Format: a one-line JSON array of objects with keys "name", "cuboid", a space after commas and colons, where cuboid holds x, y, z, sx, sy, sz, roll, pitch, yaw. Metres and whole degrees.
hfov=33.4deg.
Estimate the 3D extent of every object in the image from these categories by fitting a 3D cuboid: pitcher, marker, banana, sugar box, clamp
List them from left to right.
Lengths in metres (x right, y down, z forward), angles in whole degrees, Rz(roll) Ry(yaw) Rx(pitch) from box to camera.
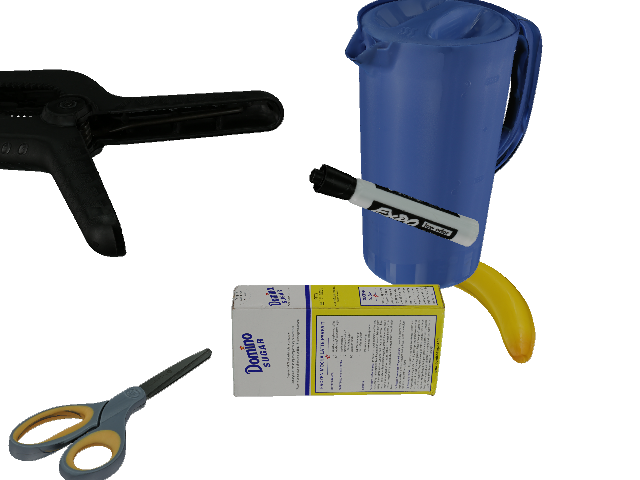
[{"name": "clamp", "cuboid": [-0.138, -0.069, 0.642, 0.210, 0.036, 0.164, 23, 42, 31]}, {"name": "sugar box", "cuboid": [0.013, 0.085, 0.907, 0.176, 0.093, 0.048, 2, 28, 0]}, {"name": "marker", "cuboid": [0.048, -0.023, 0.693, 0.121, 0.020, 0.020, 19, -7, -20]}, {"name": "pitcher", "cuboid": [0.104, -0.085, 0.933, 0.149, 0.243, 0.144, 9, 32, 13]}, {"name": "banana", "cuboid": [0.171, 0.061, 1.115, 0.069, 0.037, 0.198, -38, 40, -12]}]

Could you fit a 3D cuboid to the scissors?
[{"name": "scissors", "cuboid": [-0.145, 0.139, 0.848, 0.201, 0.016, 0.096, -17, 36, -36]}]
